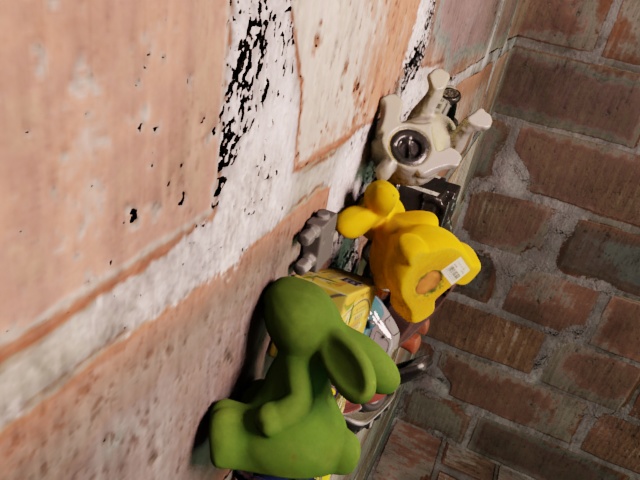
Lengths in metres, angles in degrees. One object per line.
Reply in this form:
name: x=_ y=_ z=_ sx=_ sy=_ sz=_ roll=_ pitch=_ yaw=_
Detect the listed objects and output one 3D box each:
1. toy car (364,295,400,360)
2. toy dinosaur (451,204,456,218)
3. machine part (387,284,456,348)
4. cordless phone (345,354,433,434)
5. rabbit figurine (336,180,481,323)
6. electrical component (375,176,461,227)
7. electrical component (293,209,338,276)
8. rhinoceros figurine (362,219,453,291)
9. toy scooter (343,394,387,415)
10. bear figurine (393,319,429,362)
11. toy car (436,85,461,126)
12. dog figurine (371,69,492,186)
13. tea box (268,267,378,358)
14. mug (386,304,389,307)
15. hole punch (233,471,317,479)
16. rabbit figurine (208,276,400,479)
toy car: x=0.073 y=0.162 z=0.860 sx=0.109 sy=0.103 sz=0.161 roll=-1 pitch=108 yaw=-71
toy dinosaur: x=0.233 y=0.000 z=1.170 sx=0.198 sy=0.105 sz=0.471 roll=-70 pitch=163 yaw=0
machine part: x=0.170 y=0.119 z=0.964 sx=0.179 sy=0.056 sz=0.179 roll=-42 pitch=160 yaw=-20
cordless phone: x=0.092 y=0.245 z=0.866 sx=0.184 sy=0.089 sz=0.146 roll=-35 pitch=170 yaw=34
rabbit figurine: x=0.088 y=-0.003 z=0.674 sx=0.122 sy=0.173 sz=0.162 roll=-45 pitch=131 yaw=15
electrical component: x=0.146 y=-0.065 z=0.808 sx=0.134 sy=0.115 sz=0.058 roll=-35 pitch=143 yaw=-60
electrical component: x=-0.001 y=-0.002 z=0.573 sx=0.094 sy=0.021 sz=0.063 roll=-43 pitch=148 yaw=-56
rhinoceros figurine: x=0.136 y=0.013 z=0.865 sx=0.190 sy=0.112 sz=0.073 roll=-31 pitch=147 yaw=-34
toy scooter: x=0.030 y=0.188 z=0.756 sx=0.184 sy=0.075 sz=0.135 roll=-11 pitch=110 yaw=-36
bear figurine: x=0.152 y=0.253 z=1.176 sx=0.120 sy=0.132 sz=0.195 roll=-36 pitch=136 yaw=-59
toy car: x=0.201 y=-0.196 z=0.939 sx=0.073 sy=0.056 sz=0.202 roll=81 pitch=31 yaw=-46
dog figurine: x=0.122 y=-0.114 z=0.733 sx=0.172 sy=0.121 sz=0.190 roll=-30 pitch=170 yaw=-13
tea box: x=0.011 y=0.089 z=0.637 sx=0.169 sy=0.068 sz=0.098 roll=-6 pitch=115 yaw=-73
mug: x=0.160 y=0.138 z=1.099 sx=0.081 sy=0.107 sz=0.109 roll=-62 pitch=160 yaw=-19
hole punch: x=-0.035 y=0.308 z=0.645 sx=0.092 sy=0.142 sz=0.115 roll=-46 pitch=165 yaw=-50
rabbit figurine: x=-0.016 y=0.120 z=0.489 sx=0.121 sy=0.159 sz=0.170 roll=6 pitch=88 yaw=-63
